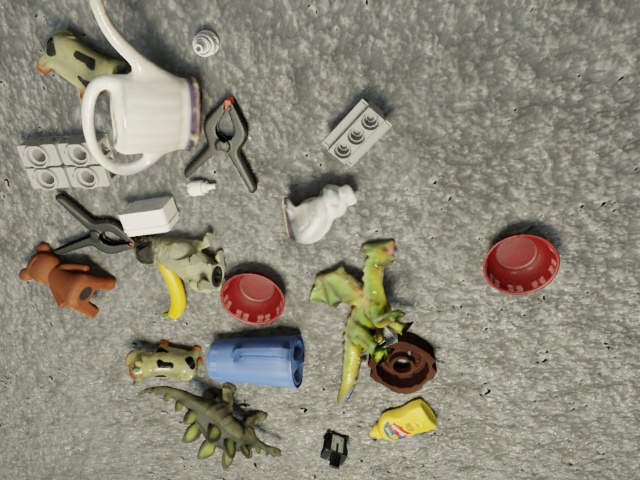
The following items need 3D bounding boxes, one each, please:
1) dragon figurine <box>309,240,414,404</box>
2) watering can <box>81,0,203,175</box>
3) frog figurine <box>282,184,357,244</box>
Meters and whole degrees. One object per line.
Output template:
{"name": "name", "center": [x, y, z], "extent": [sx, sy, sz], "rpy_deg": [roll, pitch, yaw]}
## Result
{"name": "dragon figurine", "center": [0.074, 0.178, 1.226], "extent": [0.246, 0.122, 0.405], "rpy_deg": [43, 111, 24]}
{"name": "watering can", "center": [-0.330, -0.277, 0.975], "extent": [0.225, 0.106, 0.340], "rpy_deg": [-8, 128, -31]}
{"name": "frog figurine", "center": [0.003, -0.056, 1.113], "extent": [0.159, 0.125, 0.135], "rpy_deg": [-7, 154, 2]}
